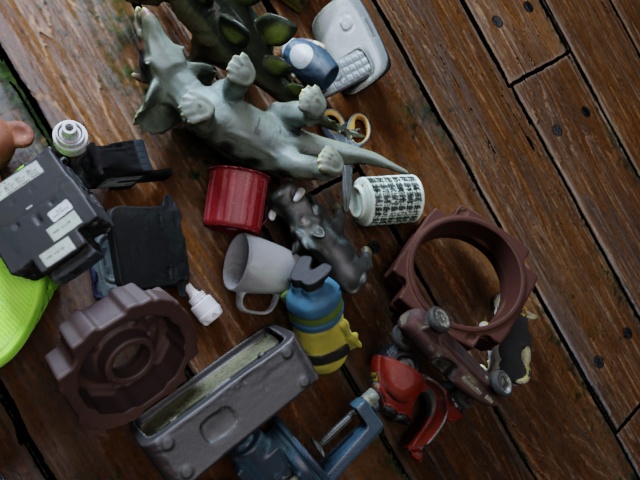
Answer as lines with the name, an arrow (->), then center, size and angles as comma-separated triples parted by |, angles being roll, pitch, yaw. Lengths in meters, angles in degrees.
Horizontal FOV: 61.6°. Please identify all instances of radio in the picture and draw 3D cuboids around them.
radio -> -0.120, 0.203, 0.685 | 0.229, 0.131, 0.073 | -35, 100, -22

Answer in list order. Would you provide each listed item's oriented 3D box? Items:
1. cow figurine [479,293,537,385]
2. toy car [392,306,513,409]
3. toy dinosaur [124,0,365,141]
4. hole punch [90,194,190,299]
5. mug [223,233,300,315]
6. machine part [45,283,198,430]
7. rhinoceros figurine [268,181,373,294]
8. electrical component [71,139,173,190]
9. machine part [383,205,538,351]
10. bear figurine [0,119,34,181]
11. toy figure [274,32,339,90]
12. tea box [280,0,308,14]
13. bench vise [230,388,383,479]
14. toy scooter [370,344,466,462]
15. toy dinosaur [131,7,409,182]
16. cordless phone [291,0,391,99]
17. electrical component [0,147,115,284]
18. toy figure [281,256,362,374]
cow figurine -> 0.317, 0.159, 0.895 | 0.068, 0.098, 0.167 | 22, 67, -13
toy car -> 0.190, 0.177, 0.775 | 0.202, 0.089, 0.053 | 46, 41, -9
toy dinosaur -> -0.130, -0.290, 0.741 | 0.471, 0.199, 0.105 | 39, 74, -22
hole punch -> -0.243, 0.017, 0.710 | 0.115, 0.092, 0.142 | -3, 78, -51
mug -> -0.074, 0.052, 0.765 | 0.107, 0.081, 0.109 | 13, 72, -31
machine part -> -0.234, 0.137, 0.648 | 0.179, 0.056, 0.179 | -27, 133, -33
rhinoceros figurine -> -0.002, -0.002, 0.784 | 0.190, 0.073, 0.112 | 53, 33, -11
electrical component -> -0.258, -0.099, 0.718 | 0.119, 0.075, 0.047 | -17, 87, -43
machine part -> 0.220, 0.061, 0.848 | 0.201, 0.087, 0.201 | 35, 70, 6
bear figurine -> -0.454, -0.147, 0.623 | 0.196, 0.132, 0.120 | 31, 71, -8
toy figure -> -0.040, -0.290, 0.824 | 0.154, 0.057, 0.064 | 39, 73, 15
tea box -> -0.071, -0.466, 0.870 | 0.169, 0.068, 0.098 | 34, 70, -14
bench vise -> 0.003, 0.307, 0.728 | 0.240, 0.129, 0.223 | -40, 96, -17
toy scooter -> 0.139, 0.252, 0.817 | 0.184, 0.075, 0.135 | 36, 66, -17
toy dinosaur -> -0.089, -0.152, 0.743 | 0.404, 0.192, 0.131 | 27, 80, -23
cordless phone -> 0.008, -0.295, 0.873 | 0.184, 0.089, 0.146 | -27, 91, -6
electrical component -> -0.310, -0.019, 0.612 | 0.115, 0.058, 0.134 | -35, 81, -5
toy figure -> -0.006, 0.110, 0.751 | 0.089, 0.082, 0.179 | -27, 131, -14
